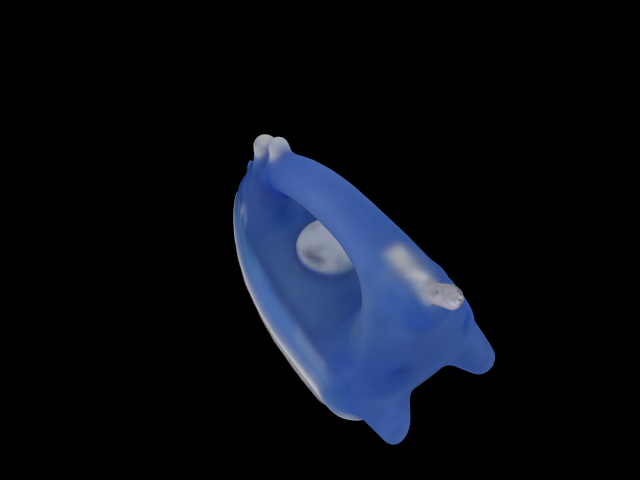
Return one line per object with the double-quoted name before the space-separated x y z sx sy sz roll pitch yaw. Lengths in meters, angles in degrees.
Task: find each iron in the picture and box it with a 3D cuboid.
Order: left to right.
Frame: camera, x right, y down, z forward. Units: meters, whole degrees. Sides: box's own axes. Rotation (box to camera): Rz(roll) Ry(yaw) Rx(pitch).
"iron" 0.004 0.001 0.400 0.119 0.141 0.257 -31 58 -22
